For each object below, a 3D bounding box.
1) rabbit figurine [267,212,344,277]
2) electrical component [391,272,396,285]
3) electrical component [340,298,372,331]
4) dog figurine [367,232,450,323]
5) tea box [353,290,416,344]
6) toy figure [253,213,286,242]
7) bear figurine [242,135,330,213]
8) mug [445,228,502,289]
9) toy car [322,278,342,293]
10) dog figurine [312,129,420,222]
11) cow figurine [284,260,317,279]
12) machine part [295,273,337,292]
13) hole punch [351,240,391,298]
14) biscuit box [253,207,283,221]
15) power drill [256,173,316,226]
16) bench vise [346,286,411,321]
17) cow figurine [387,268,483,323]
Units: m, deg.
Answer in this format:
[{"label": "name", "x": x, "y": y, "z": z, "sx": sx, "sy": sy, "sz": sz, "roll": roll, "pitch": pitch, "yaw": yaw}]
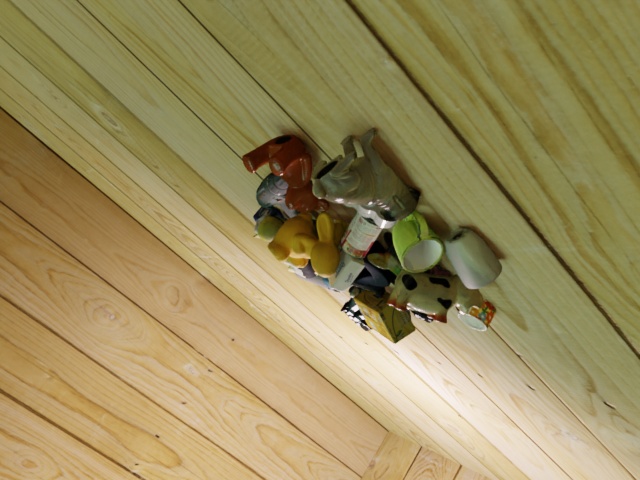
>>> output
[{"label": "rabbit figurine", "x": -0.010, "y": 0.017, "z": 1.264, "sx": 0.173, "sy": 0.162, "sz": 0.121, "roll": 40, "pitch": 180, "yaw": 41}, {"label": "electrical component", "x": 0.211, "y": 0.103, "z": 1.362, "sx": 0.102, "sy": 0.045, "sz": 0.078, "roll": 38, "pitch": 176, "yaw": -29}, {"label": "electrical component", "x": 0.147, "y": 0.208, "z": 1.628, "sx": 0.134, "sy": 0.115, "sz": 0.058, "roll": 40, "pitch": 163, "yaw": -4}, {"label": "dog figurine", "x": 0.212, "y": 0.083, "z": 1.259, "sx": 0.219, "sy": 0.108, "sz": 0.191, "roll": 39, "pitch": 163, "yaw": 4}, {"label": "tea box", "x": 0.158, "y": 0.182, "z": 1.341, "sx": 0.098, "sy": 0.068, "sz": 0.170, "roll": 61, "pitch": 167, "yaw": -16}, {"label": "toy figure", "x": -0.115, "y": -0.028, "z": 1.514, "sx": 0.089, "sy": 0.082, "sz": 0.180, "roll": 13, "pitch": 178, "yaw": 23}, {"label": "bear figurine", "x": -0.066, "y": -0.124, "z": 1.175, "sx": 0.120, "sy": 0.132, "sz": 0.195, "roll": 14, "pitch": 133, "yaw": 37}, {"label": "mug", "x": 0.289, "y": 0.028, "z": 1.055, "sx": 0.107, "sy": 0.081, "sz": 0.110, "roll": 55, "pitch": 167, "yaw": -18}, {"label": "toy car", "x": 0.049, "y": 0.080, "z": 1.526, "sx": 0.103, "sy": 0.109, "sz": 0.162, "roll": 50, "pitch": 162, "yaw": -12}, {"label": "dog figurine", "x": 0.087, "y": -0.084, "z": 0.997, "sx": 0.190, "sy": 0.172, "sz": 0.121, "roll": 52, "pitch": 167, "yaw": -20}, {"label": "cow figurine", "x": -0.049, "y": 0.062, "z": 1.537, "sx": 0.098, "sy": 0.068, "sz": 0.167, "roll": 29, "pitch": 165, "yaw": 15}, {"label": "machine part", "x": 0.002, "y": 0.106, "z": 1.693, "sx": 0.244, "sy": 0.079, "sz": 0.079, "roll": 16, "pitch": 152, "yaw": 42}, {"label": "hole punch", "x": 0.126, "y": 0.056, "z": 1.315, "sx": 0.116, "sy": 0.142, "sz": 0.092, "roll": 20, "pitch": 128, "yaw": -15}, {"label": "biscuit box", "x": -0.134, "y": -0.027, "z": 1.643, "sx": 0.063, "sy": 0.059, "sz": 0.202, "roll": 25, "pitch": 157, "yaw": 30}, {"label": "power drill", "x": -0.066, "y": -0.088, "z": 1.368, "sx": 0.207, "sy": 0.086, "sz": 0.232, "roll": 38, "pitch": 160, "yaw": -20}, {"label": "bench vise", "x": 0.198, "y": 0.184, "z": 1.503, "sx": 0.241, "sy": 0.129, "sz": 0.223, "roll": -24, "pitch": 109, "yaw": 45}, {"label": "cow figurine", "x": 0.253, "y": 0.108, "z": 1.139, "sx": 0.195, "sy": 0.127, "sz": 0.085, "roll": 16, "pitch": -177, "yaw": -8}]
